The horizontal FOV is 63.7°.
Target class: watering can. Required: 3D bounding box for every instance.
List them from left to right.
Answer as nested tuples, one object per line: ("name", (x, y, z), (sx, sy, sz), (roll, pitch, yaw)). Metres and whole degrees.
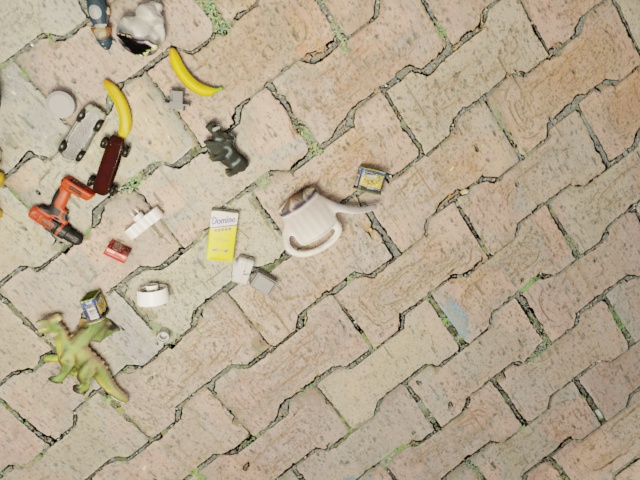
("watering can", (0.005, -0.089, 1.767), (0.347, 0.105, 0.222), (-35, 107, 1))

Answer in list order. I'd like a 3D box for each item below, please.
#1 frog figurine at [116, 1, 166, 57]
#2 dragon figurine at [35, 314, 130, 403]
("frog figurine", (-0.531, -0.638, 1.544), (0.137, 0.120, 0.162), (8, 68, -4))
("dragon figurine", (-0.784, 0.383, 1.765), (0.406, 0.123, 0.243), (33, 89, -25))
